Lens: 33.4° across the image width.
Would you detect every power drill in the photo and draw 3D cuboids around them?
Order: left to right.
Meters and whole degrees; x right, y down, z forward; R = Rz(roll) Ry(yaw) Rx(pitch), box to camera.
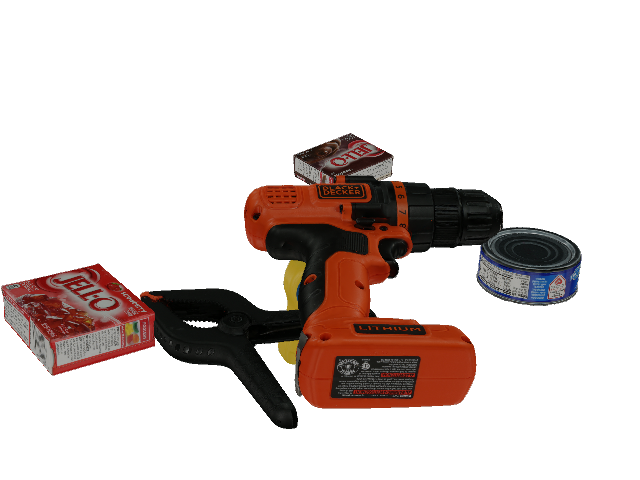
[{"bbox_3d":[0.046,0.026,0.698,0.184,0.057,0.187,-2,36,-6],"label":"power drill"}]

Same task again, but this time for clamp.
[{"bbox_3d":[-0.064,0.081,0.948,0.210,0.036,0.164,20,36,28],"label":"clamp"}]

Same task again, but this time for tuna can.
[{"bbox_3d":[0.177,0.020,0.905,0.086,0.034,0.086,2,25,-1],"label":"tuna can"}]

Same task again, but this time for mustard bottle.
[{"bbox_3d":[0.000,0.062,1.348,0.096,0.192,0.058,-5,26,-20],"label":"mustard bottle"}]

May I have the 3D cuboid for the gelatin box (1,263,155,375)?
[{"bbox_3d":[-0.162,0.050,0.711,0.073,0.030,0.089,-14,29,-32],"label":"gelatin box"}]

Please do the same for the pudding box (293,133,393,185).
[{"bbox_3d":[0.032,-0.105,1.493,0.113,0.039,0.090,-26,40,-33],"label":"pudding box"}]
